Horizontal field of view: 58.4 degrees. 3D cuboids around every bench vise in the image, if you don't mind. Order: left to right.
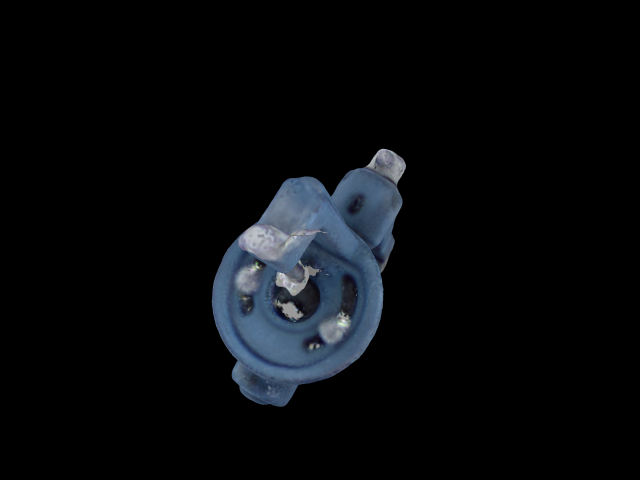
[{"bbox_3d":[-0.008,-0.001,0.401,0.121,0.220,0.207,12,63,7],"label":"bench vise"}]
